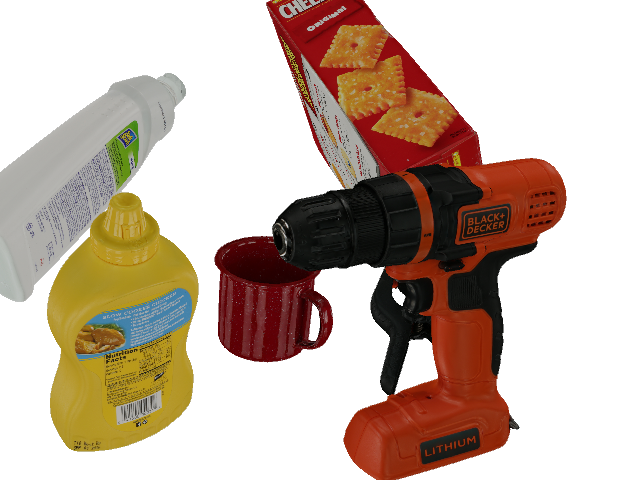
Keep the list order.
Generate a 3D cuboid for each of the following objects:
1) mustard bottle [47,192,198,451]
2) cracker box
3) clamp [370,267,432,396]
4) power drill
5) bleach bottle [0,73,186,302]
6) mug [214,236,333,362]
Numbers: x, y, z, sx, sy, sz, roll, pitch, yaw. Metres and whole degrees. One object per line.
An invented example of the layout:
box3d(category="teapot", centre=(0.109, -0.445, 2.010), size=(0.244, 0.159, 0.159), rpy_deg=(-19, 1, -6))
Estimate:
box3d(category="mustard bottle", centre=(-0.125, 0.049, 0.680), size=(0.096, 0.192, 0.058), rpy_deg=(-17, 47, -28))
box3d(category="cracker box", centre=(0.048, -0.076, 0.795), size=(0.072, 0.214, 0.164), rpy_deg=(-27, -40, -5))
box3d(category="clamp", centre=(0.110, 0.090, 1.116), size=(0.120, 0.171, 0.039), rpy_deg=(2, -44, -13))
box3d(category="power drill", centre=(0.056, 0.047, 0.628), size=(0.184, 0.188, 0.057), rpy_deg=(-10, 28, -24))
box3d(category="bleach bottle", centre=(-0.208, -0.064, 0.951), size=(0.068, 0.102, 0.250), rpy_deg=(28, 54, 20))
box3d(category="mug", centre=(-0.038, 0.056, 0.928), size=(0.117, 0.081, 0.093), rpy_deg=(21, 30, 29))
